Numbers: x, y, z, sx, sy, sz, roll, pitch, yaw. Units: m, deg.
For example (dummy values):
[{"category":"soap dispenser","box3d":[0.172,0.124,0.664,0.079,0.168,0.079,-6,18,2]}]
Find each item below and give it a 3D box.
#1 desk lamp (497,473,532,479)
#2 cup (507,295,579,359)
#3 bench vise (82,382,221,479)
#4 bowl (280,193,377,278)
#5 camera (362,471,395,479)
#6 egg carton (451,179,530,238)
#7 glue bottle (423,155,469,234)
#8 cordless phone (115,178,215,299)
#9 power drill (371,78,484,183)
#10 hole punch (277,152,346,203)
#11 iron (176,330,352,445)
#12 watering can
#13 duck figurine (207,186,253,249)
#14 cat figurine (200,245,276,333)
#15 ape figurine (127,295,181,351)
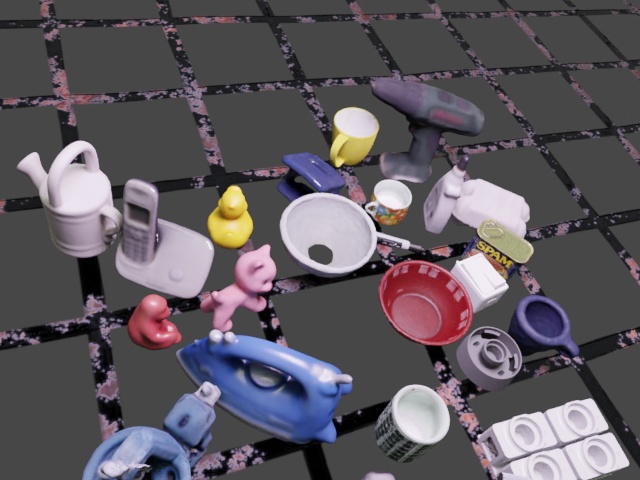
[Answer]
[{"category":"desk lamp","box3d":[0.272,0.373,0.679,0.203,0.213,0.118,18,51,-1]},{"category":"cup","box3d":[0.358,0.160,0.940,0.092,0.095,0.117,-32,66,-32]},{"category":"bench vise","box3d":[-0.196,0.237,0.657,0.121,0.220,0.207,17,51,-1]},{"category":"bowl","box3d":[0.009,0.004,0.982,0.167,0.075,0.167,7,52,-9]},{"category":"camera","box3d":[0.118,0.367,0.716,0.137,0.101,0.143,6,52,-10]},{"category":"egg carton","box3d":[0.330,-0.053,1.111,0.150,0.069,0.107,24,51,4]},{"category":"glue bottle","box3d":[0.235,-0.090,1.048,0.037,0.173,0.078,10,52,-7]},{"category":"cordless phone","box3d":[-0.230,-0.004,0.854,0.147,0.185,0.094,17,51,-1]},{"category":"power drill","box3d":[0.186,-0.209,1.104,0.230,0.208,0.075,5,52,-11]},{"category":"hole punch","box3d":[-0.014,-0.119,1.058,0.108,0.091,0.101,39,54,16]},{"category":"iron","box3d":[-0.079,0.177,0.784,0.258,0.141,0.119,21,51,2]},{"category":"watering can","box3d":[-0.373,-0.069,0.861,0.173,0.194,0.101,11,51,-6]},{"category":"duck figurine","box3d":[-0.150,-0.043,0.969,0.077,0.086,0.104,7,52,-9]},{"category":"cat figurine","box3d":[-0.117,0.066,0.873,0.128,0.118,0.067,-32,66,-32]},{"category":"ape figurine","box3d":[-0.238,0.112,0.823,0.076,0.092,0.077,-2,54,-15]}]
